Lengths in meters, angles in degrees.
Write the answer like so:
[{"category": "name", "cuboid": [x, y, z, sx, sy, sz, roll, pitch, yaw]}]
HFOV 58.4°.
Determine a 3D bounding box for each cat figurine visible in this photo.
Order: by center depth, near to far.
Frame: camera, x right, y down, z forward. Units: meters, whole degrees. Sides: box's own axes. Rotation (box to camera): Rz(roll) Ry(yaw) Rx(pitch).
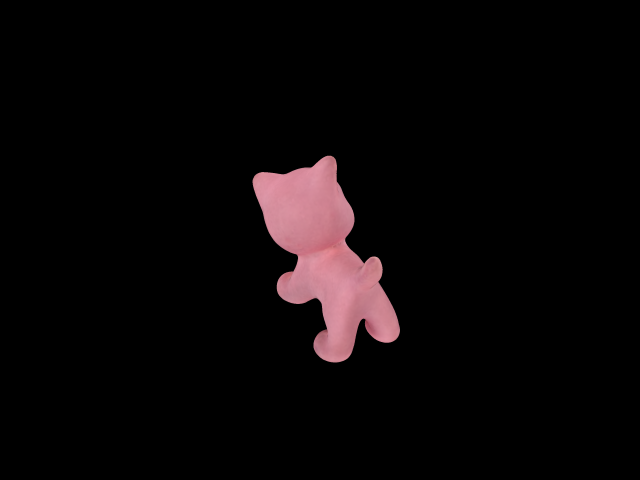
[{"category": "cat figurine", "cuboid": [0.004, 0.001, 0.400, 0.067, 0.118, 0.127, -22, 45, -23]}]
